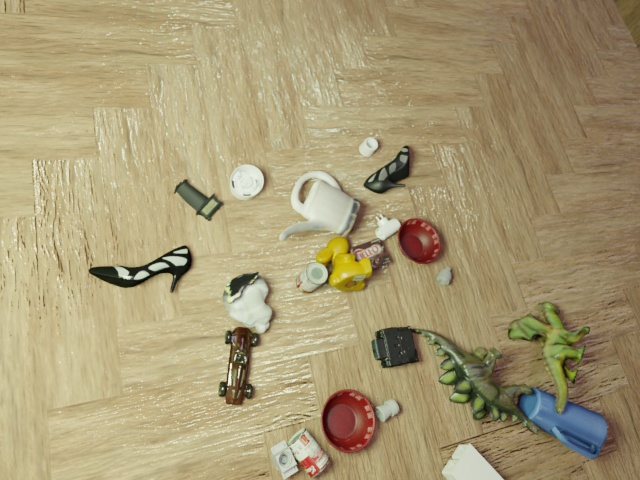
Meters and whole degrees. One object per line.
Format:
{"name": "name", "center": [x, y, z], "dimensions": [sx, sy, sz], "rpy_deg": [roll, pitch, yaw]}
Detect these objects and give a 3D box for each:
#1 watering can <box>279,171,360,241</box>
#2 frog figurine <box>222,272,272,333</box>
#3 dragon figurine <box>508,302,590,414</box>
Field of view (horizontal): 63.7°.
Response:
{"name": "watering can", "center": [0.005, -0.080, 1.595], "dimensions": [0.224, 0.356, 0.102], "rpy_deg": [27, -44, -8]}
{"name": "frog figurine", "center": [-0.192, 0.177, 1.442], "dimensions": [0.122, 0.156, 0.140], "rpy_deg": [-1, 41, 37]}
{"name": "dragon figurine", "center": [0.739, 0.351, 1.698], "dimensions": [0.244, 0.119, 0.418], "rpy_deg": [23, 47, 25]}
